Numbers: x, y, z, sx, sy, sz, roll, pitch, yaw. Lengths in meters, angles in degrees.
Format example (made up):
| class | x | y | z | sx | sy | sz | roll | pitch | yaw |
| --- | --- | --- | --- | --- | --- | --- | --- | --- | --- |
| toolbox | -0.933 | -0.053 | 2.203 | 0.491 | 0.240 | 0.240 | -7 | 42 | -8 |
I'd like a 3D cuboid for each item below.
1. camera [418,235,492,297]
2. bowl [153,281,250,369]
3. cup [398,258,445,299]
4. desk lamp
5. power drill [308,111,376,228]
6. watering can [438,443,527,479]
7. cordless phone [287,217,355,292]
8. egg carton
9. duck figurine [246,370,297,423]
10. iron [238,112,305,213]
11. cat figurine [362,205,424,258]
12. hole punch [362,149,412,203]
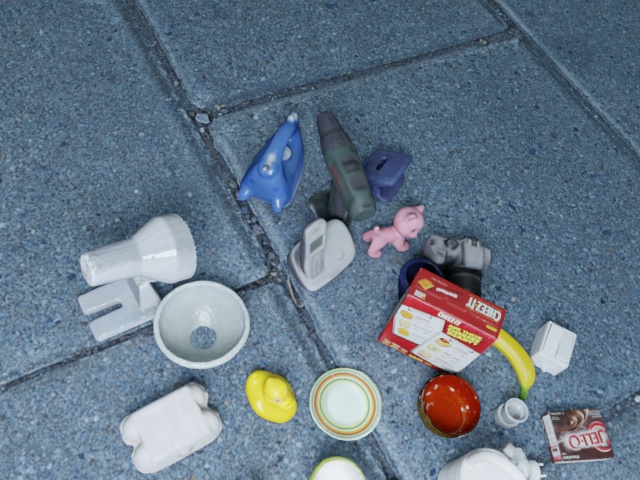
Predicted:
| class | x | y | z | sx | sy | sz | roll | pitch | yaw |
| --- | --- | --- | --- | --- | --- | --- | --- | --- | --- |
| camera | 0.281 | 0.065 | 1.171 | 0.143 | 0.101 | 0.137 | 11 | 58 | -4 |
| bowl | -0.212 | 0.162 | 1.034 | 0.167 | 0.075 | 0.167 | 5 | 59 | -8 |
| cup | 0.204 | 0.101 | 1.138 | 0.117 | 0.095 | 0.092 | 28 | 58 | 7 |
| desk lamp | -0.319 | 0.062 | 0.992 | 0.204 | 0.213 | 0.117 | -25 | 67 | -23 |
| power drill | 0.035 | -0.117 | 1.170 | 0.076 | 0.208 | 0.229 | -18 | 64 | -20 |
| watering can | 0.263 | 0.393 | 0.915 | 0.101 | 0.194 | 0.173 | 23 | 58 | 4 |
| cordless phone | 0.010 | 0.004 | 1.106 | 0.094 | 0.185 | 0.148 | 42 | 61 | 15 |
| egg carton | -0.243 | 0.309 | 0.943 | 0.150 | 0.069 | 0.107 | -26 | 67 | -23 |
| duck figurine | -0.082 | 0.263 | 0.992 | 0.104 | 0.086 | 0.078 | 41 | 61 | 14 |
| iron | -0.085 | -0.192 | 1.232 | 0.118 | 0.141 | 0.258 | 19 | 58 | 1 |
| cat figurine | 0.162 | -0.027 | 1.194 | 0.128 | 0.118 | 0.067 | -14 | 63 | -18 |
| hole punch | 0.139 | -0.154 | 1.281 | 0.101 | 0.091 | 0.109 | 31 | 59 | 9 |
